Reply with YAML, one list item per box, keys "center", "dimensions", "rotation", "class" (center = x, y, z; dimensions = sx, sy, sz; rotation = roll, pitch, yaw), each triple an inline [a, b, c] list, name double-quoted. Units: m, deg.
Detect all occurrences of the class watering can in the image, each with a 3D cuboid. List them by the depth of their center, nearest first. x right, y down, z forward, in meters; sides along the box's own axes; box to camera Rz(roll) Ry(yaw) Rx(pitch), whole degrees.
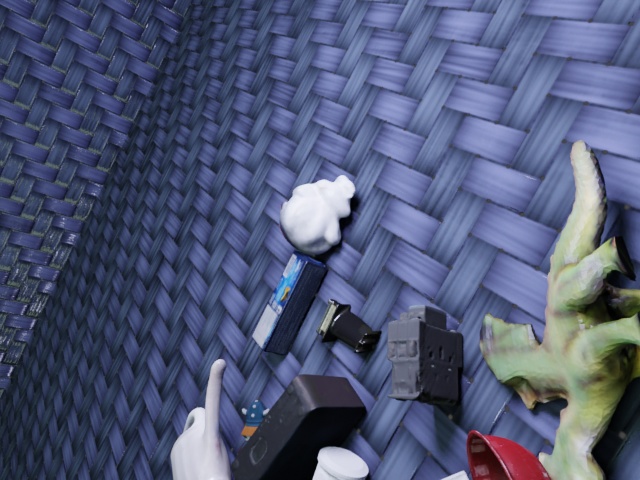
- center: [-0.226, 0.424, 1.015]
  dimensions: [0.229, 0.104, 0.341]
  rotation: [57, 133, 47]
  class: "watering can"

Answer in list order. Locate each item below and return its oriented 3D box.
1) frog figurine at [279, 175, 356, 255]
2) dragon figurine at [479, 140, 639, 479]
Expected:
- center: [0.003, -0.051, 1.011]
  dimensions: [0.158, 0.123, 0.138]
  rotation: [-29, 85, 26]
  class: "frog figurine"
- center: [0.286, 0.100, 0.629]
  dimensions: [0.239, 0.121, 0.419]
  rotation: [-35, 47, 44]
  class: "dragon figurine"
